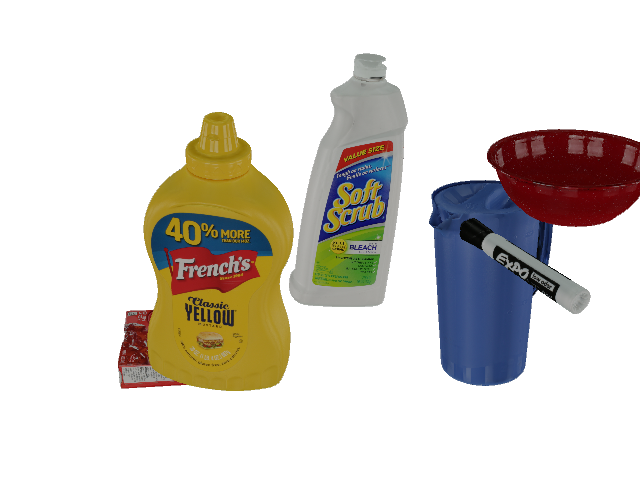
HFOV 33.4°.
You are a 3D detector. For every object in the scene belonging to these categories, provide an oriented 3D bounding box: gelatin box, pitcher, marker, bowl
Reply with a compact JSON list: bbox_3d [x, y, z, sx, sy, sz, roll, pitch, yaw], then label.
[{"bbox_3d":[-0.142,0.095,0.964,0.073,0.030,0.089,-3,30,-2],"label":"gelatin box"},{"bbox_3d":[0.214,0.050,1.337,0.149,0.243,0.145,2,21,10],"label":"pitcher"},{"bbox_3d":[0.142,0.015,0.760,0.020,0.020,0.121,0,26,-38],"label":"marker"},{"bbox_3d":[0.239,-0.056,1.015,0.162,0.055,0.162,-1,25,0],"label":"bowl"}]

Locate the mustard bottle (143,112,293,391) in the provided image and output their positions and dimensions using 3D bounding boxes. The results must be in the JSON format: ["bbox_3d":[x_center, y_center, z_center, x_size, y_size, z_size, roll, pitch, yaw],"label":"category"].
[{"bbox_3d":[-0.066,0.007,0.698,0.096,0.192,0.058,8,31,8],"label":"mustard bottle"}]

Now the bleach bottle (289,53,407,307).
[{"bbox_3d":[0.029,-0.059,1.053,0.102,0.251,0.068,2,24,-7],"label":"bleach bottle"}]
